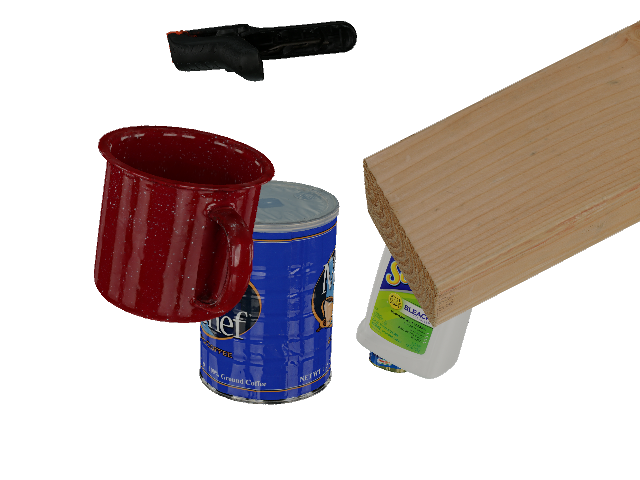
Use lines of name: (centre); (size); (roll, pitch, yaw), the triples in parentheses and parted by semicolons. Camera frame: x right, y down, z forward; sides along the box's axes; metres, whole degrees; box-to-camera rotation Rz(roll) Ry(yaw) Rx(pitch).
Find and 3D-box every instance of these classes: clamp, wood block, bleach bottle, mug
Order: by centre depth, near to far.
mug: (-0.070, -0.004, 0.565); (0.093, 0.081, 0.117); (-6, 28, -37)
wood block: (0.137, -0.042, 0.639); (0.206, 0.091, 0.090); (-27, -19, -5)
clamp: (-0.057, -0.159, 0.874); (0.120, 0.039, 0.172); (-16, 23, -36)
bleach bottle: (0.102, 0.001, 0.976); (0.103, 0.251, 0.067); (28, 36, 28)

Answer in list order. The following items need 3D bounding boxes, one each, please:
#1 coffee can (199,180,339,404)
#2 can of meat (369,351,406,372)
coffee can: (-0.040, 0.036, 0.798); (0.103, 0.140, 0.103); (2, 20, -1)
can of meat: (0.093, 0.099, 1.285); (0.057, 0.084, 0.102); (11, 25, 7)
